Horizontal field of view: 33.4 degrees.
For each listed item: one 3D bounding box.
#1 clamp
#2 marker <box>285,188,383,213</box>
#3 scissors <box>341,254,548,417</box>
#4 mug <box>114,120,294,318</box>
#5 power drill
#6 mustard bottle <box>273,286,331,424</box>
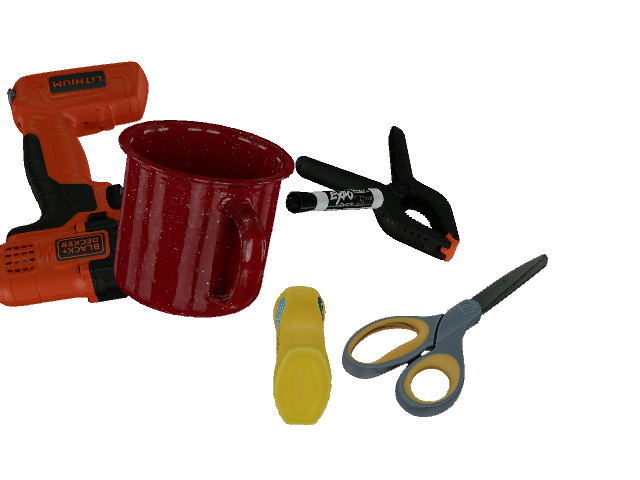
[{"bbox_3d":[0.079,-0.052,1.252,0.164,0.036,0.210,-16,52,-29],"label":"clamp"},{"bbox_3d":[0.012,-0.036,0.943,0.020,0.020,0.120,0,4,41],"label":"marker"},{"bbox_3d":[0.113,0.070,0.787,0.201,0.016,0.096,-17,49,-22],"label":"scissors"},{"bbox_3d":[-0.060,-0.006,0.564,0.093,0.081,0.117,-4,27,-33],"label":"mug"},{"bbox_3d":[-0.154,-0.044,0.789,0.184,0.188,0.057,-8,-32,-9],"label":"power drill"},{"bbox_3d":[-0.022,0.104,1.134,0.058,0.096,0.191,0,27,-3],"label":"mustard bottle"}]
